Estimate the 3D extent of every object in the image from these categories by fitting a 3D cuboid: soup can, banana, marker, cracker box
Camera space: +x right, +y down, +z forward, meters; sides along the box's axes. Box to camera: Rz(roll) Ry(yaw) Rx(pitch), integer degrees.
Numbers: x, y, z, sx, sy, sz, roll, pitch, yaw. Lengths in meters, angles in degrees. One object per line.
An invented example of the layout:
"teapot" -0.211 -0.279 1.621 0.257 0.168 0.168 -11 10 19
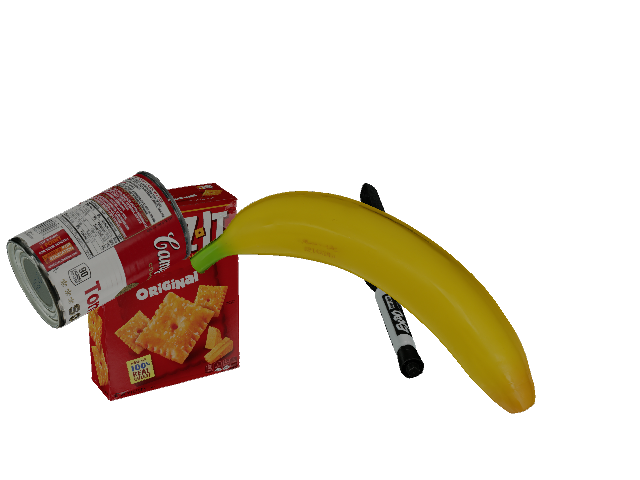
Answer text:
"soup can" -0.147 0.005 0.708 0.102 0.068 0.069 -31 15 -27
"banana" 0.032 0.021 0.567 0.198 0.070 0.037 24 15 9
"marker" 0.064 0.074 0.872 0.020 0.020 0.121 0 27 -8
"cracker box" -0.175 0.056 1.190 0.163 0.214 0.072 -11 23 -29

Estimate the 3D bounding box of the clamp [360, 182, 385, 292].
"clamp" 0.058 0.016 1.222 0.164 0.036 0.210 -17 50 -37
